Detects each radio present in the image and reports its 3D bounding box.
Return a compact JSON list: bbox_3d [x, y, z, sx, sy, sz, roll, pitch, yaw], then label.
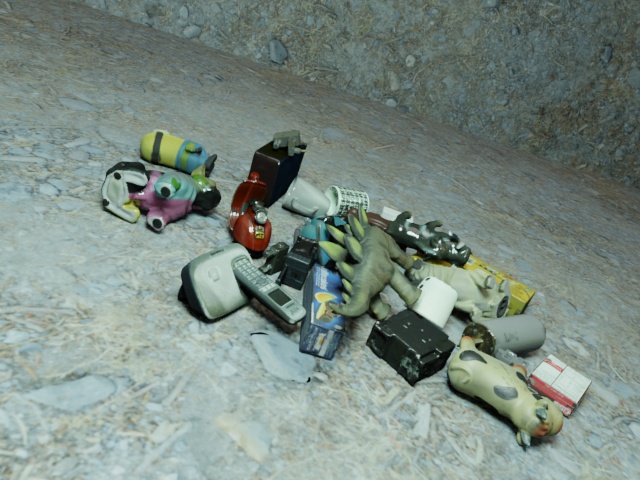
[{"bbox_3d":[-0.110,-0.177,1.353,0.073,0.131,0.229,23,26,7],"label":"radio"}]

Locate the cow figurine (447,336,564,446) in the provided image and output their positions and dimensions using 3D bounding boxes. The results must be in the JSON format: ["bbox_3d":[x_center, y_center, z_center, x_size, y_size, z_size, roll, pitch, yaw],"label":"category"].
[{"bbox_3d":[0.299,0.247,0.868,0.195,0.085,0.127,30,21,14],"label":"cow figurine"}]

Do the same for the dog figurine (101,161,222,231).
[{"bbox_3d":[-0.311,-0.105,1.102,0.192,0.108,0.219,20,21,7],"label":"dog figurine"}]

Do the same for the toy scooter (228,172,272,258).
[{"bbox_3d":[-0.139,-0.058,1.093,0.075,0.135,0.184,8,29,-26],"label":"toy scooter"}]

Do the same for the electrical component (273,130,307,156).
[{"bbox_3d":[-0.072,-0.234,1.296,0.078,0.045,0.102,-9,26,1],"label":"electrical component"}]

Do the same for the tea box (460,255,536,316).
[{"bbox_3d":[0.388,0.110,1.221,0.170,0.068,0.098,34,29,25],"label":"tea box"}]

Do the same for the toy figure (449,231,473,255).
[{"bbox_3d":[0.349,0.027,1.371,0.058,0.064,0.154,-18,22,6],"label":"toy figure"}]

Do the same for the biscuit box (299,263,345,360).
[{"bbox_3d":[0.005,0.116,0.935,0.059,0.062,0.203,18,26,-8],"label":"biscuit box"}]

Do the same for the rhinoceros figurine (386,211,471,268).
[{"bbox_3d":[0.239,0.001,1.188,0.190,0.073,0.112,22,24,16],"label":"rhinoceros figurine"}]

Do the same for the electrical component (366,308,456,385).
[{"bbox_3d":[0.164,0.179,0.935,0.115,0.058,0.134,39,31,30],"label":"electrical component"}]

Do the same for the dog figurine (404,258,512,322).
[{"bbox_3d":[0.290,0.107,1.142,0.191,0.121,0.172,21,-15,44],"label":"dog figurine"}]

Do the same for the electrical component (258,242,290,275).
[{"bbox_3d":[-0.083,0.033,1.034,0.021,0.063,0.094,31,26,22],"label":"electrical component"}]

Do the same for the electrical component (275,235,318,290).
[{"bbox_3d":[-0.045,0.053,1.006,0.048,0.074,0.119,20,35,3],"label":"electrical component"}]

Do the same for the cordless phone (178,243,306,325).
[{"bbox_3d":[-0.123,0.094,0.868,0.184,0.088,0.146,34,28,18],"label":"cordless phone"}]

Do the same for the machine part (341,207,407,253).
[{"bbox_3d":[0.127,-0.012,1.288,0.179,0.056,0.179,17,26,-9],"label":"machine part"}]

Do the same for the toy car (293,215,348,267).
[{"bbox_3d":[-0.002,-0.003,1.129,0.103,0.109,0.161,2,11,21],"label":"toy car"}]

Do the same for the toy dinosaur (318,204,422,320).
[{"bbox_3d":[0.086,0.049,0.990,0.198,0.105,0.471,47,18,-12],"label":"toy dinosaur"}]

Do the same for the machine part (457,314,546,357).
[{"bbox_3d":[0.356,0.186,1.035,0.243,0.079,0.079,1,31,-37],"label":"machine part"}]

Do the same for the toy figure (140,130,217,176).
[{"bbox_3d":[-0.347,-0.210,1.307,0.180,0.082,0.089,22,23,-1],"label":"toy figure"}]

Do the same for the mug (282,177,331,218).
[{"bbox_3d":[-0.028,-0.094,1.310,0.107,0.080,0.110,25,19,-13],"label":"mug"}]
